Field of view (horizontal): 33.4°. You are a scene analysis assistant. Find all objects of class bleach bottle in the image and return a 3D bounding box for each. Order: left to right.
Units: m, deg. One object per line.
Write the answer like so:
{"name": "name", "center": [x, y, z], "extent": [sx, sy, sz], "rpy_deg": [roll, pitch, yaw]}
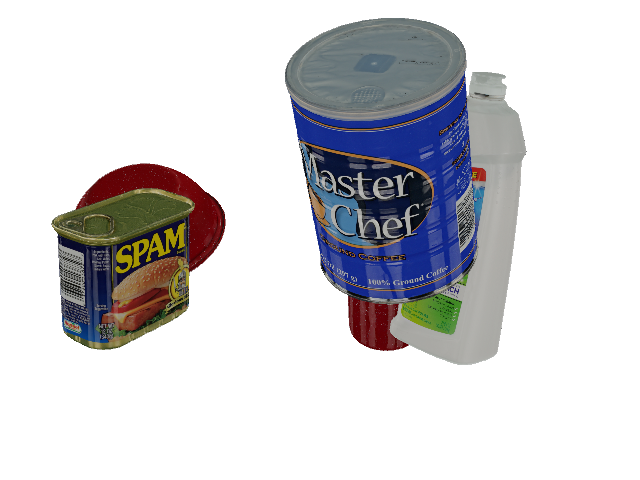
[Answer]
{"name": "bleach bottle", "center": [0.125, -0.023, 0.941], "extent": [0.067, 0.251, 0.103], "rpy_deg": [-10, 23, -42]}

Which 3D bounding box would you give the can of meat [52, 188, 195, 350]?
{"name": "can of meat", "center": [-0.136, 0.019, 0.747], "extent": [0.058, 0.084, 0.101], "rpy_deg": [17, 26, 31]}

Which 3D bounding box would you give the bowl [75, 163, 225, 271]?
{"name": "bowl", "center": [-0.176, -0.026, 1.034], "extent": [0.162, 0.055, 0.162], "rpy_deg": [-5, 41, 4]}

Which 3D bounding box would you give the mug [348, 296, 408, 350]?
{"name": "mug", "center": [0.077, 0.069, 1.137], "extent": [0.093, 0.081, 0.117], "rpy_deg": [-24, 41, -27]}

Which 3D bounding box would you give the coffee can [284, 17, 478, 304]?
{"name": "coffee can", "center": [0.040, -0.047, 0.642], "extent": [0.103, 0.140, 0.103], "rpy_deg": [-7, 38, 5]}
